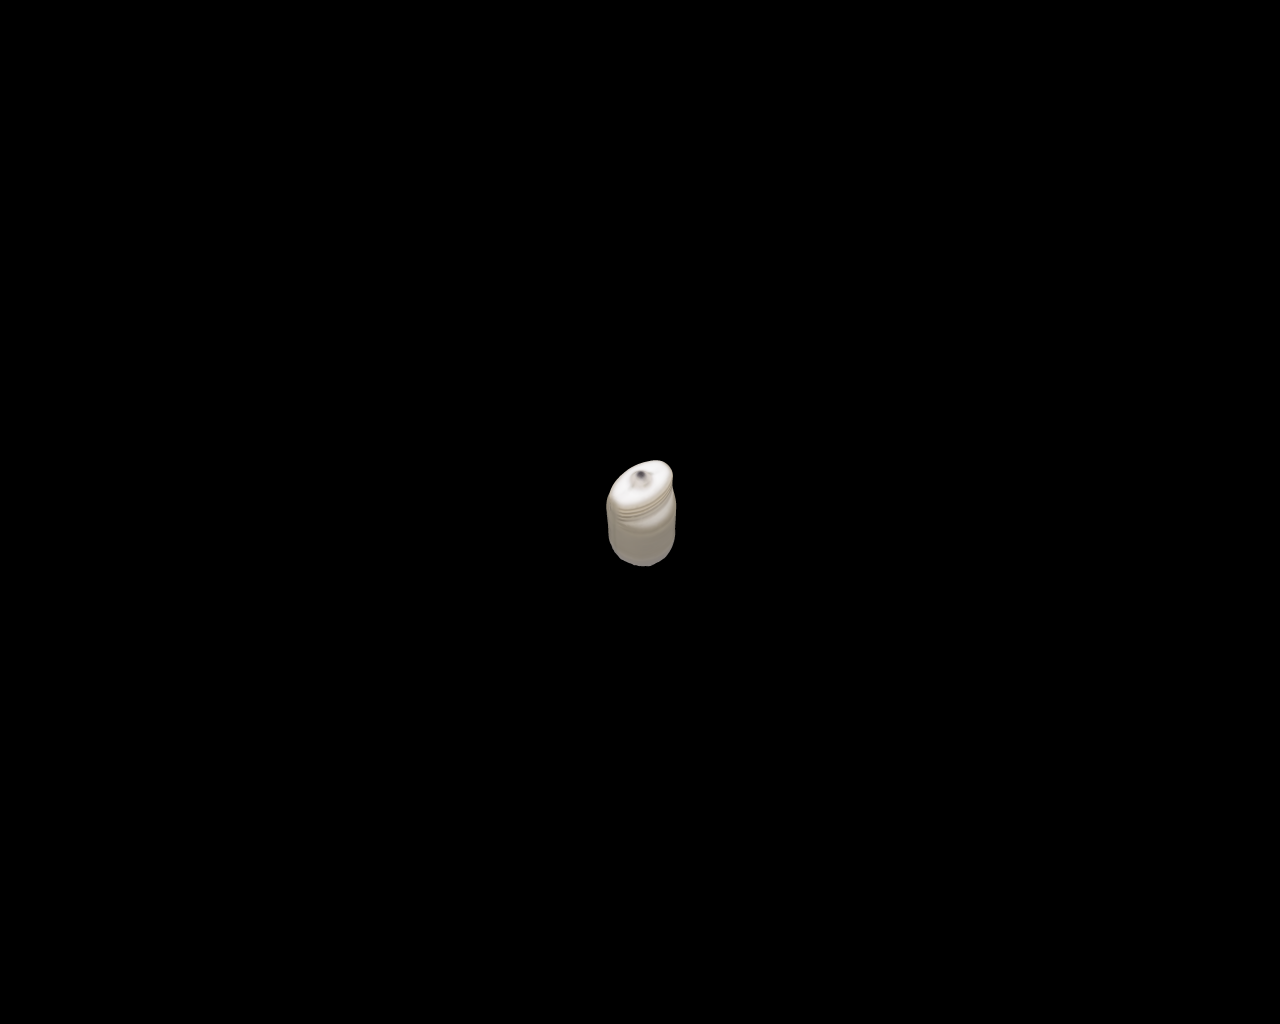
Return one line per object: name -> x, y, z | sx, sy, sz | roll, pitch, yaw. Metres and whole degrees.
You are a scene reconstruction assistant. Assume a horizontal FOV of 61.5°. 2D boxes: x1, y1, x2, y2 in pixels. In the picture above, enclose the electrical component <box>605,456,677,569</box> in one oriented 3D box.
electrical component -> 0.001, -0.003, 0.650 | 0.043, 0.043, 0.080 | 0, -29, 0
